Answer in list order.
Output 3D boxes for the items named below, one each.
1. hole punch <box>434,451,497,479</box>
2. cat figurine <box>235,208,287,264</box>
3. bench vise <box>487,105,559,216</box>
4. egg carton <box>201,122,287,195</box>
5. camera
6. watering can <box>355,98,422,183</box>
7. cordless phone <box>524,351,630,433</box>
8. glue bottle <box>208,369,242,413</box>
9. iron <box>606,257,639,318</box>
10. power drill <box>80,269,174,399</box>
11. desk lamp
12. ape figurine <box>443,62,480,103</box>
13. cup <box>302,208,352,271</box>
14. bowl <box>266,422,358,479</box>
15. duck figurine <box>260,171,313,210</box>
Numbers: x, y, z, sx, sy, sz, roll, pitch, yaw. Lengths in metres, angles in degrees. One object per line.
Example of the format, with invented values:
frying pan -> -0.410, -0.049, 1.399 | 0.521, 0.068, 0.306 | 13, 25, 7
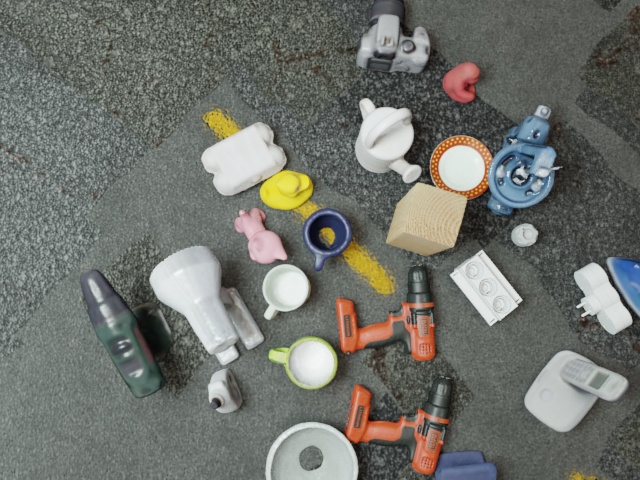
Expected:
hole punch -> 0.271, 0.451, 1.055 | 0.108, 0.091, 0.101 | -6, 85, -2
cat figurine -> -0.114, -0.004, 1.076 | 0.067, 0.117, 0.128 | -33, 86, -4
bench vise -> 0.376, -0.158, 1.050 | 0.121, 0.219, 0.207 | 4, 84, -1
egg carton -> -0.147, -0.156, 1.114 | 0.150, 0.069, 0.107 | -30, 86, -4
camera -> 0.148, -0.412, 1.129 | 0.143, 0.101, 0.137 | 6, 84, -1
watering can -> 0.128, -0.188, 1.060 | 0.173, 0.194, 0.101 | 37, 85, 3
cordless phone -> 0.462, 0.280, 1.028 | 0.094, 0.185, 0.148 | 36, 85, 3
glue bottle -> -0.175, 0.278, 1.020 | 0.037, 0.173, 0.078 | -21, 85, -3
iron -> 0.672, 0.112, 1.071 | 0.258, 0.141, 0.119 | 38, 85, 2
power drill -> -0.332, 0.160, 1.010 | 0.075, 0.208, 0.229 | -27, 86, -3
desk lamp -> -0.192, 0.121, 1.014 | 0.118, 0.213, 0.203 | -32, 86, -4
ape figurine -> 0.286, -0.318, 1.128 | 0.076, 0.092, 0.078 | 22, 84, 1
cup -> 0.010, 0.004, 1.089 | 0.091, 0.095, 0.118 | 14, 84, 0
bowl -> -0.015, 0.415, 1.060 | 0.167, 0.074, 0.167 | 0, 85, -1
duck figurine -> -0.065, -0.101, 1.102 | 0.104, 0.086, 0.077 | -13, 85, -2
